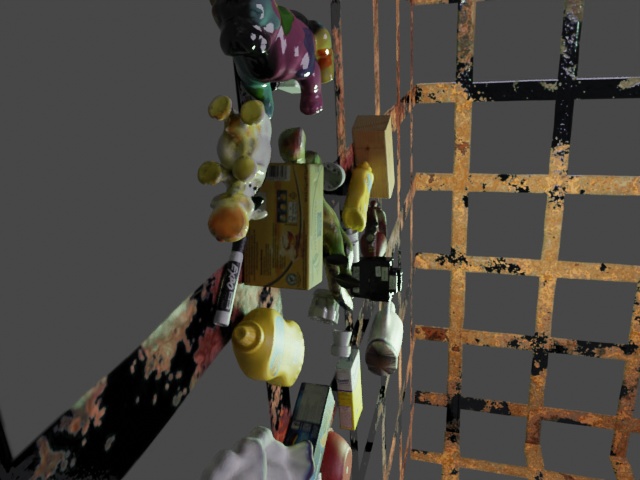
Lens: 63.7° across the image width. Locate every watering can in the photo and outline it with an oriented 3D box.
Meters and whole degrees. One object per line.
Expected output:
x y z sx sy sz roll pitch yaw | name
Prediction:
0.205 0.277 1.628 0.229 0.104 0.340 -67 155 -51 | watering can

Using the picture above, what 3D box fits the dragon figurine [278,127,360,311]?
0.003 -0.045 0.895 0.402 0.122 0.248 63 25 -60 | dragon figurine

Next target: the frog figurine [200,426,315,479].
-0.091 0.312 0.655 0.158 0.122 0.138 21 78 -36 | frog figurine
